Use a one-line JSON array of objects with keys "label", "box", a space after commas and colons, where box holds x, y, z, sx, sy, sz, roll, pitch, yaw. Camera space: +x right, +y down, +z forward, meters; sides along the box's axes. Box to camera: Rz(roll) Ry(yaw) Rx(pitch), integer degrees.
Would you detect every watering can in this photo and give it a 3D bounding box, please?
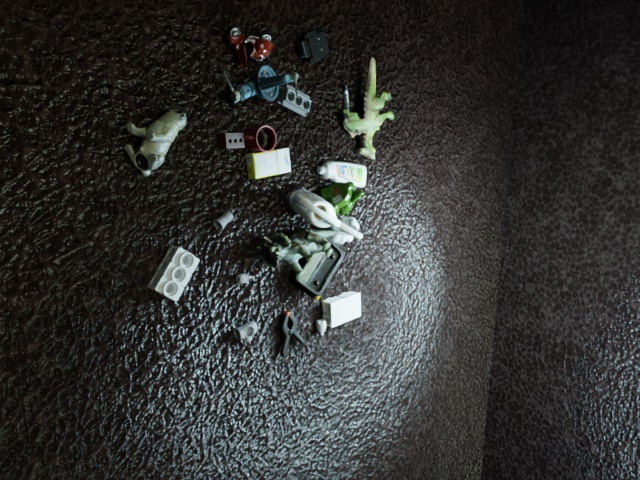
[{"label": "watering can", "box": [0.006, -0.099, 1.974, 0.344, 0.227, 0.104, 30, 94, -45]}]

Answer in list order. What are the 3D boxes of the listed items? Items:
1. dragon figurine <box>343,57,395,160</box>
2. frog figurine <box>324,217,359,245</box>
[{"label": "dragon figurine", "box": [0.189, -0.544, 2.186, 0.246, 0.122, 0.404, -33, 116, -35]}, {"label": "frog figurine", "box": [0.096, -0.037, 2.109, 0.135, 0.160, 0.124, 45, 66, -40]}]
